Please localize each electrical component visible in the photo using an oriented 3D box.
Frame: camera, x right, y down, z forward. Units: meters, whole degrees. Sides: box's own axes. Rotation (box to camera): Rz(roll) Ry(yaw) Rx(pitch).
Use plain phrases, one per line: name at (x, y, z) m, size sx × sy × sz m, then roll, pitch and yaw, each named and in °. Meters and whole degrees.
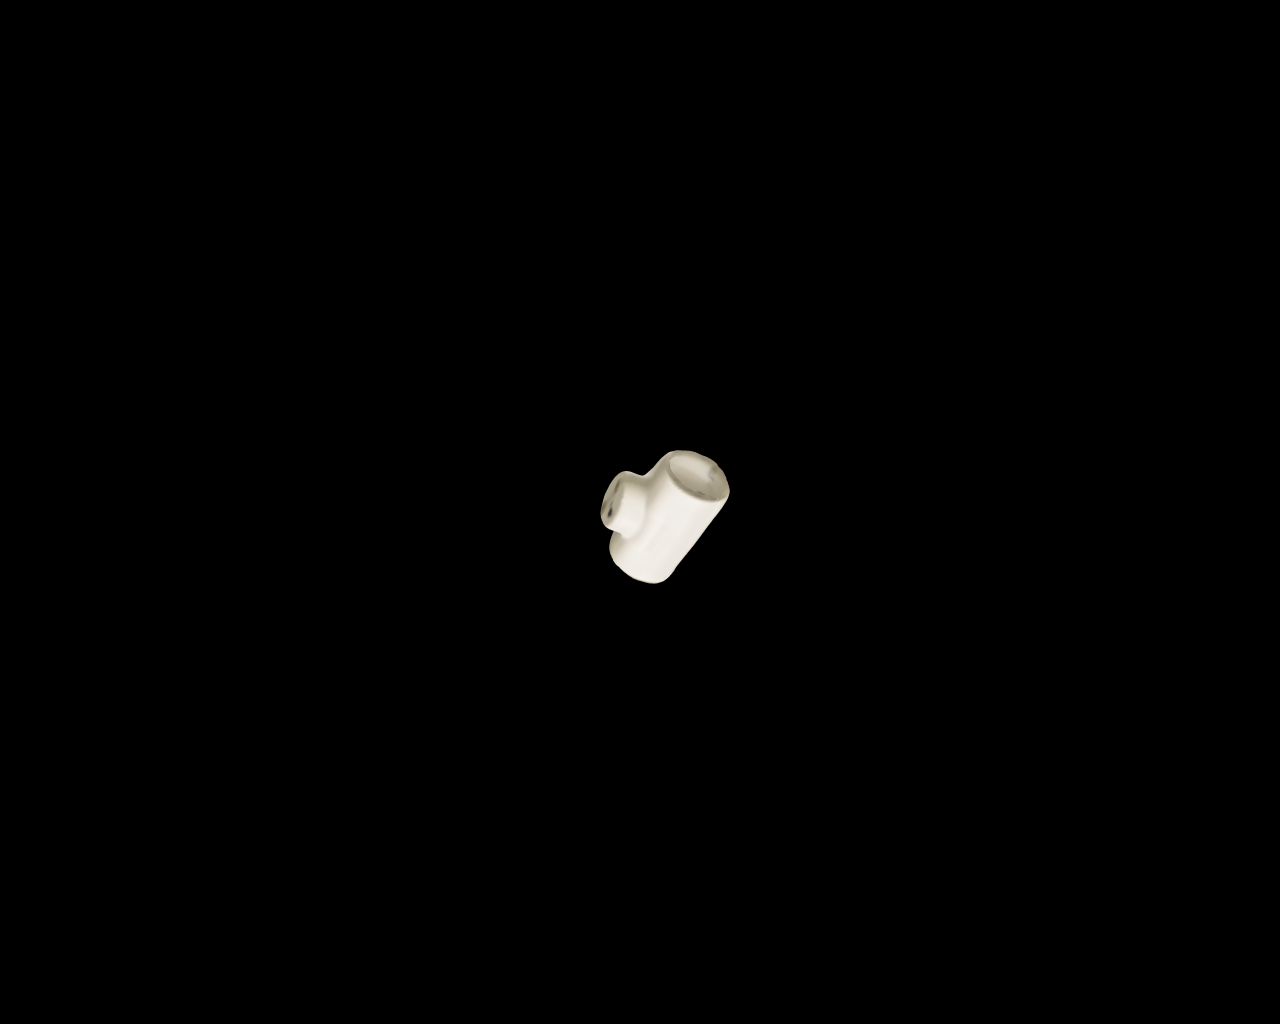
electrical component at (0.001, -0.003, 0.650) m, size 0.079 × 0.043 × 0.077 m, roll 20°, pitch -50°, yaw -17°
